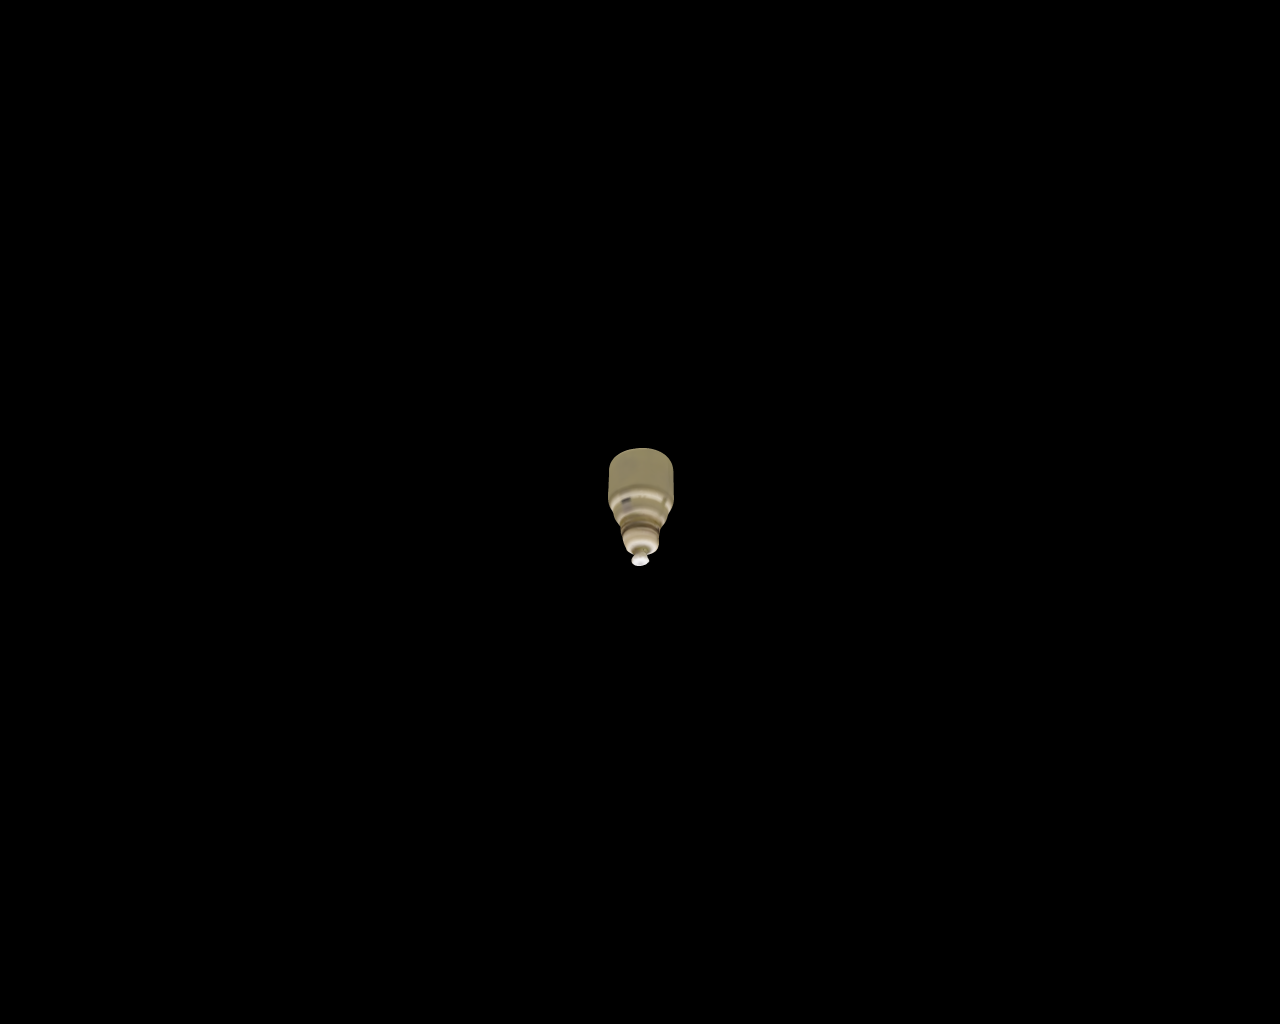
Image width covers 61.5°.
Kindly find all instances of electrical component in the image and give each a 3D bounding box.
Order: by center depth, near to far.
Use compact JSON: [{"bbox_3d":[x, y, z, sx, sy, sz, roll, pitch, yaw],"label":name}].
[{"bbox_3d":[0.001,-0.003,0.650,0.040,0.078,0.040,0,-32,0],"label":"electrical component"}]
